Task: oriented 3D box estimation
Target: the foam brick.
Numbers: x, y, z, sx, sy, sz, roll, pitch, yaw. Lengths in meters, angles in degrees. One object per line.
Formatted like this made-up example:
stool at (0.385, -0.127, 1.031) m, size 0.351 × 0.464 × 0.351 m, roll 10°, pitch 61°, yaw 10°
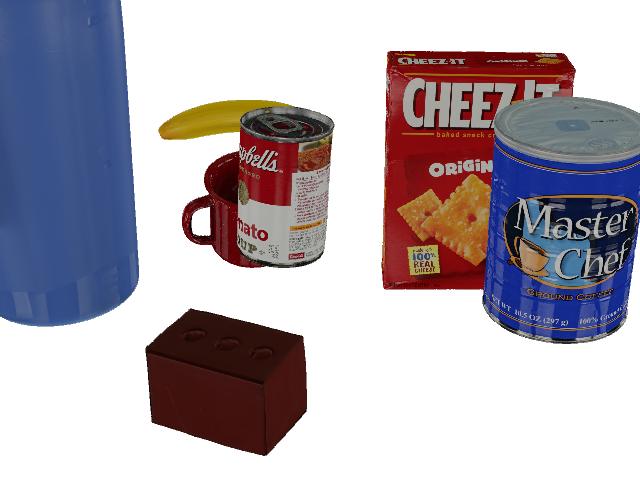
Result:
foam brick at (-0.053, 0.080, 0.610) m, size 0.078 × 0.051 × 0.052 m, roll 12°, pitch 27°, yaw 21°

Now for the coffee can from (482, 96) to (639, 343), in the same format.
coffee can at (0.166, -0.015, 0.732) m, size 0.103 × 0.140 × 0.103 m, roll -1°, pitch 28°, yaw 0°

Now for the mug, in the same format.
mug at (-0.077, -0.025, 1.029) m, size 0.117 × 0.081 × 0.093 m, roll -15°, pitch 44°, yaw -21°

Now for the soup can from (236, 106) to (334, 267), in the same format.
soup can at (-0.027, -0.040, 0.783) m, size 0.068 × 0.102 × 0.068 m, roll 3°, pitch 26°, yaw -2°

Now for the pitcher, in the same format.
pitcher at (-0.192, -0.066, 0.692) m, size 0.149 × 0.243 × 0.145 m, roll -5°, pitch 27°, yaw -5°

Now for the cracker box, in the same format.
cracker box at (0.140, -0.061, 0.979) m, size 0.164 × 0.214 × 0.072 m, roll 1°, pitch 22°, yaw 1°

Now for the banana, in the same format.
banana at (-0.085, -0.133, 1.213) m, size 0.198 × 0.037 × 0.069 m, roll 8°, pitch 42°, yaw 18°
